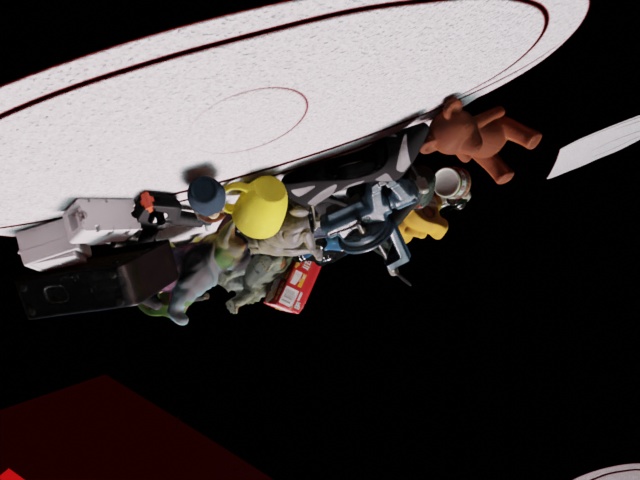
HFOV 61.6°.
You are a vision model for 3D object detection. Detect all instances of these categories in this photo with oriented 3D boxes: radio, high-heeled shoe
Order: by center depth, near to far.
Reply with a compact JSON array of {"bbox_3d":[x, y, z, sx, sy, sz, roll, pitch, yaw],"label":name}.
[{"bbox_3d":[-0.360,0.063,0.866,0.230,0.073,0.131,-10,-167,19],"label":"radio"},{"bbox_3d":[0.053,-0.137,0.905,0.145,0.086,0.248,23,128,-35],"label":"high-heeled shoe"}]

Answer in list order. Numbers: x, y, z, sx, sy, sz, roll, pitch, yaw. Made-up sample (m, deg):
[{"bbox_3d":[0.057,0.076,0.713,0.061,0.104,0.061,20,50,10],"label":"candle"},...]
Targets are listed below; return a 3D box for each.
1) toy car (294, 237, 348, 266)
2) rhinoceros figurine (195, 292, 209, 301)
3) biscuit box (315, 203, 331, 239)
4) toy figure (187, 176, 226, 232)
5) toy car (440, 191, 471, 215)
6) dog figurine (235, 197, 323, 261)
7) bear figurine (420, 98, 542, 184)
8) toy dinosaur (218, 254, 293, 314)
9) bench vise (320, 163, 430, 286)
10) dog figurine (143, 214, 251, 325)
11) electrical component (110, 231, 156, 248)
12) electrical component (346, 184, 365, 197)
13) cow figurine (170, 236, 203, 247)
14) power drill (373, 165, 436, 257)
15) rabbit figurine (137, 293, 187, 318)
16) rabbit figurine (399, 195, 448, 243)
[{"bbox_3d":[-0.003,-0.004,1.246,0.161,0.103,0.109,7,147,-47],"label":"toy car"},{"bbox_3d":[-0.367,0.128,1.375,0.112,0.073,0.190,-13,173,21],"label":"rhinoceros figurine"},{"bbox_3d":[0.046,-0.051,1.201,0.202,0.059,0.062,-7,139,-45],"label":"biscuit box"},{"bbox_3d":[-0.176,-0.056,0.849,0.058,0.064,0.154,5,168,-7],"label":"toy figure"},{"bbox_3d":[0.329,-0.092,1.517,0.202,0.056,0.073,-26,160,22],"label":"toy car"},{"bbox_3d":[-0.099,-0.023,1.040,0.191,0.121,0.172,-2,146,10],"label":"dog figurine"},{"bbox_3d":[0.272,-0.171,0.922,0.196,0.132,0.120,-11,140,-51],"label":"bear figurine"},{"bbox_3d":[-0.134,0.052,1.305,0.405,0.131,0.192,-39,176,38],"label":"toy dinosaur"},{"bbox_3d":[0.127,-0.028,1.059,0.224,0.129,0.240,-30,123,1],"label":"bench vise"},{"bbox_3d":[-0.239,0.030,0.995,0.219,0.191,0.108,-55,-165,3],"label":"dog figurine"},{"bbox_3d":[-0.332,0.003,0.975,0.063,0.021,0.094,-23,167,14],"label":"electrical component"},{"bbox_3d":[0.081,-0.093,1.135,0.119,0.048,0.074,-18,167,-7],"label":"electrical component"},{"bbox_3d":[-0.258,0.035,1.121,0.167,0.068,0.098,-10,170,-25],"label":"cow figurine"},{"bbox_3d":[0.188,-0.060,1.221,0.207,0.086,0.232,-43,166,-13],"label":"power drill"},{"bbox_3d":[-0.334,0.109,1.234,0.159,0.121,0.170,-26,-178,39],"label":"rabbit figurine"},{"bbox_3d":[0.237,-0.037,1.442,0.162,0.122,0.173,-5,158,-25],"label":"rabbit figurine"}]
